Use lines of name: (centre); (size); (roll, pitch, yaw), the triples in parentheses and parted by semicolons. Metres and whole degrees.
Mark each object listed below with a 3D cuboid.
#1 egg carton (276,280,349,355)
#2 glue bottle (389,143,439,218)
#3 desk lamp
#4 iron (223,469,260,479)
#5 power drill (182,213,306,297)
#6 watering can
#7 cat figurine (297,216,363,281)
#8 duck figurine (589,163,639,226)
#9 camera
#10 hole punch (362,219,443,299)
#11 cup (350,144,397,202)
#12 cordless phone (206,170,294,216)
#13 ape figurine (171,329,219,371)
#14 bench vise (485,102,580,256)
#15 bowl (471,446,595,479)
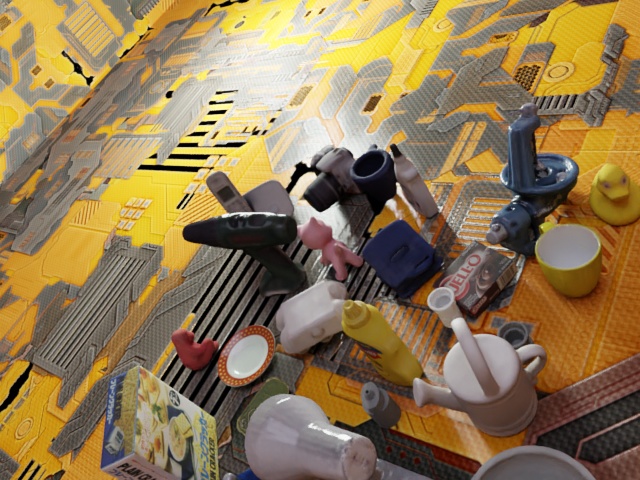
egg carton: (-0.009, 0.142, 1.042); (0.150, 0.070, 0.107); (-30, 41, 8)
glue bottle: (0.169, -0.118, 1.083); (0.037, 0.174, 0.078); (-38, 40, -2)
desk lamp: (0.030, 0.299, 0.753); (0.202, 0.214, 0.118); (5, 55, 38)
iron: (-0.131, 0.423, 0.805); (0.118, 0.142, 0.258); (-10, 47, 28)
power drill: (-0.130, 0.023, 1.134); (0.229, 0.209, 0.075); (-12, 46, 26)
watering can: (0.209, 0.180, 0.755); (0.173, 0.195, 0.100); (-41, 40, -5)
cat figurine: (0.010, 0.004, 1.123); (0.067, 0.118, 0.127); (-43, 41, -8)
duck figurine: (0.465, -0.086, 0.910); (0.077, 0.086, 0.104); (-19, 43, 20)
camera: (0.017, -0.138, 1.267); (0.137, 0.101, 0.142); (-44, 41, -8)
hole punch: (0.146, 0.031, 1.021); (0.109, 0.091, 0.100); (-42, 40, -6)
cup: (0.122, -0.135, 1.195); (0.091, 0.095, 0.118); (-15, 45, 24)
cordless phone: (-0.157, -0.098, 1.287); (0.147, 0.186, 0.094); (-32, 40, 5)
ape figurine: (-0.257, 0.209, 1.137); (0.077, 0.092, 0.076); (13, 60, 42)
bench vise: (0.333, -0.091, 0.904); (0.121, 0.220, 0.207); (3, 54, 37)
bowl: (0.256, 0.334, 0.667); (0.167, 0.075, 0.167); (-19, 43, 20)
